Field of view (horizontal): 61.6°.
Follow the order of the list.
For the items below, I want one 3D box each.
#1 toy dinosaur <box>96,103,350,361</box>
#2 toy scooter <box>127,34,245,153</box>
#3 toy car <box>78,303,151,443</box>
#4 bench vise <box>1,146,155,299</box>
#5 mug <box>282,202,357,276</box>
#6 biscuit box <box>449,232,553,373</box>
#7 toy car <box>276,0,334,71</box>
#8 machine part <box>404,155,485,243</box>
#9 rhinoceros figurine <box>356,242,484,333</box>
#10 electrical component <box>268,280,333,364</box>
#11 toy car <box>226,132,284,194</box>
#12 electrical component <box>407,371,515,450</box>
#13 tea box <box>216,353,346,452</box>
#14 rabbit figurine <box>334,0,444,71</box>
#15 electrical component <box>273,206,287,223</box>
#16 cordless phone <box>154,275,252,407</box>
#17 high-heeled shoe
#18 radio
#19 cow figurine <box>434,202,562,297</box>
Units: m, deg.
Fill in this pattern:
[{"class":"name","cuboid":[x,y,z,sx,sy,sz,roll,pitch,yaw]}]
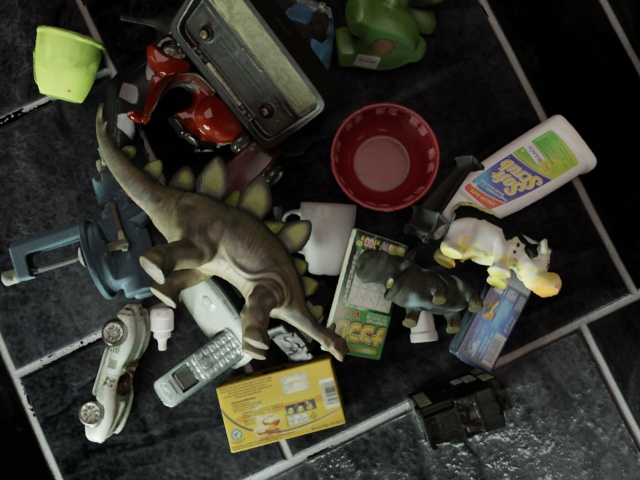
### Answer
[{"class":"toy dinosaur","cuboid":[-0.140,-0.002,0.706,0.471,0.105,0.198,37,59,-4]},{"class":"toy scooter","cuboid":[-0.198,-0.191,0.782,0.183,0.075,0.135,45,71,-23]},{"class":"toy car","cuboid":[-0.294,0.190,0.786,0.056,0.073,0.201,15,87,6]},{"class":"bench vise","cuboid":[-0.339,-0.004,0.776,0.241,0.129,0.223,-19,91,-10]},{"class":"mug","cuboid":[-0.002,-0.002,0.792,0.110,0.081,0.107,1,93,-6]},{"class":"biscuit box","cuboid":[0.263,0.090,0.790,0.059,0.063,0.202,28,87,2]},{"class":"toy car","cuboid":[-0.028,-0.284,0.797,0.109,0.103,0.161,26,126,11]},{"class":"machine part","cuboid":[0.173,-0.059,0.753,0.039,0.084,0.139,38,90,-14]},{"class":"rhinoceros figurine","cuboid":[0.140,0.062,0.756,0.190,0.112,0.073,18,130,-24]},{"class":"electrical component","cuboid":[-0.025,0.111,0.787,0.048,0.119,0.074,-26,116,38]},{"class":"toy car","cuboid":[-0.140,-0.075,0.812,0.202,0.053,0.089,-45,79,2]},{"class":"electrical component","cuboid":[0.199,0.233,0.755,0.134,0.115,0.058,-19,88,1]},{"class":"tea box","cuboid":[-0.054,0.233,0.782,0.170,0.068,0.098,-13,86,1]},{"class":"rabbit figurine","cuboid":[0.105,-0.353,0.800,0.159,0.121,0.170,3,71,-3]},{"class":"electrical component","cuboid":[-0.079,-0.005,0.822,0.063,0.021,0.094,-4,87,1]},{"class":"cordless phone","cuboid":[-0.181,0.142,0.785,0.184,0.088,0.146,-37,87,2]},{"class":"high-heeled shoe","cuboid":[-0.246,-0.235,0.833,0.145,0.086,0.248,3,106,-30]},{"class":"radio","cuboid":[-0.090,-0.248,0.738,0.131,0.073,0.229,-32,99,36]},{"class":"cow figurine","cuboid":[0.251,0.013,0.735,0.167,0.068,0.098,22,71,12]}]
